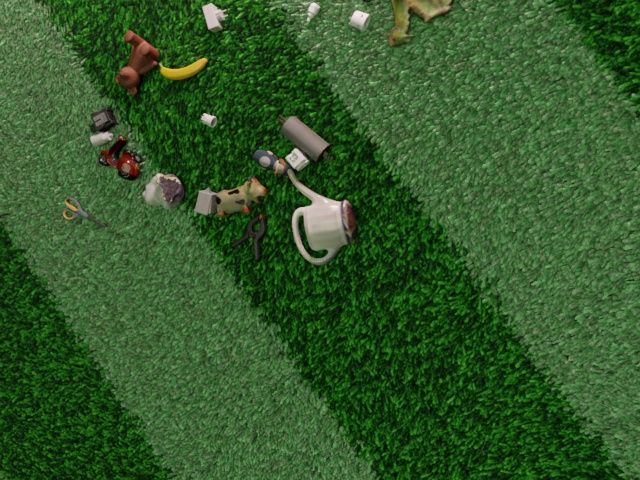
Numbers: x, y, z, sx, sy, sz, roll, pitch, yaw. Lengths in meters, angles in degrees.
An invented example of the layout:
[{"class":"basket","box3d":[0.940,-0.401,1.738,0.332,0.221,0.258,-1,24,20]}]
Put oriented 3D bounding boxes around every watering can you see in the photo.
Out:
[{"class":"watering can","box3d":[0.005,-0.089,1.766,0.224,0.104,0.347,-10,93,12]}]

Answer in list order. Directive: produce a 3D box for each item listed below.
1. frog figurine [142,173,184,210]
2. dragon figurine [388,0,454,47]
[{"class":"frog figurine","box3d":[-0.581,-0.171,1.911,0.137,0.125,0.157,55,140,-6]},{"class":"dragon figurine","box3d":[0.324,-0.818,1.657,0.242,0.124,0.406,32,103,-9]}]
